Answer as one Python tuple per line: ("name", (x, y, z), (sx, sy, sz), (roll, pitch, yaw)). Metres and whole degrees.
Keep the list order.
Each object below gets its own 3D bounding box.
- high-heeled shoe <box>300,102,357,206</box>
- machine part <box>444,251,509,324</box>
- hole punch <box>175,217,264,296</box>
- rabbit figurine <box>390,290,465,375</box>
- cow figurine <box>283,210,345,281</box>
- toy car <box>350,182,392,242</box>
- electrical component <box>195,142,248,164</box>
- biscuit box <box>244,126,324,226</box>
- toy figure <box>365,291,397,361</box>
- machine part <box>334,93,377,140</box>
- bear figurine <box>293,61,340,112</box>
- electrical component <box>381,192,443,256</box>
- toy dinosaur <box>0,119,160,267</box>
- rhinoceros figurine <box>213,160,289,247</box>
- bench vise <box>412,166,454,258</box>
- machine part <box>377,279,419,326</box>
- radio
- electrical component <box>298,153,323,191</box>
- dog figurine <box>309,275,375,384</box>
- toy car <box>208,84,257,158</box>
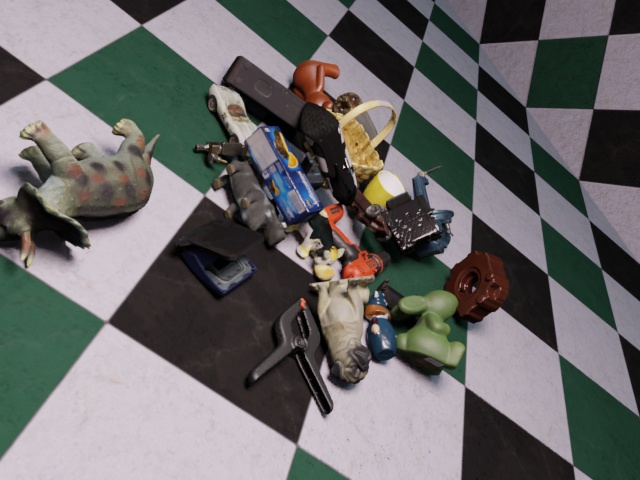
("high-heeled shoe", (0.024, -0.197, 1.235), (0.145, 0.086, 0.249), (64, 7, -57))
("machine part", (0.378, 0.113, 1.317), (0.056, 0.179, 0.179), (24, 42, -22))
("hole punch", (-0.174, 0.026, 0.954), (0.116, 0.092, 0.142), (24, 35, 21))
("rabbit figurine", (0.228, 0.180, 1.145), (0.159, 0.121, 0.170), (24, 62, 2))
("cow figurine", (-0.001, -0.003, 1.120), (0.068, 0.098, 0.167), (-8, 61, -54))
("toy car", (0.107, -0.066, 1.254), (0.202, 0.053, 0.089), (-120, -174, -55))
("electrical component", (-0.200, -0.183, 1.127), (0.102, 0.078, 0.045), (-12, 107, -53))
("biscuit box", (-0.072, -0.129, 1.074), (0.063, 0.059, 0.202), (-17, 76, -56))
("toy figure", (0.121, 0.171, 1.108), (0.058, 0.064, 0.154), (-6, 46, -1))
("machine part", (0.100, -0.325, 1.468), (0.243, 0.079, 0.079), (41, 24, -61))
("bear figurine", (0.000, -0.391, 1.461), (0.132, 0.120, 0.196), (6, 54, -45))
("electrical component", (0.209, -0.044, 1.268), (0.115, 0.058, 0.134), (-26, 70, -6))
("toy dinosaur", (-0.349, -0.088, 0.861), (0.405, 0.131, 0.192), (-29, 90, -56))
("rhinoceros figurine", (-0.135, -0.072, 1.080), (0.112, 0.073, 0.190), (-12, 68, -52))
("bench vise", (0.275, -0.071, 1.407), (0.223, 0.129, 0.240), (9, 69, -48))
("machine part", (0.185, 0.143, 1.212), (0.139, 0.039, 0.084), (34, 47, -18))
("radio", (-0.121, -0.351, 1.303), (0.229, 0.073, 0.131), (31, 8, -17))
("electrical component", (-0.029, -0.148, 1.206), (0.048, 0.119, 0.075), (-7, 58, -30))
("dog figurine", (0.053, 0.169, 1.037), (0.172, 0.121, 0.190), (-2, 83, -66))
("toy car", (-0.190, -0.269, 1.218), (0.073, 0.056, 0.202), (-10, 63, -48))
